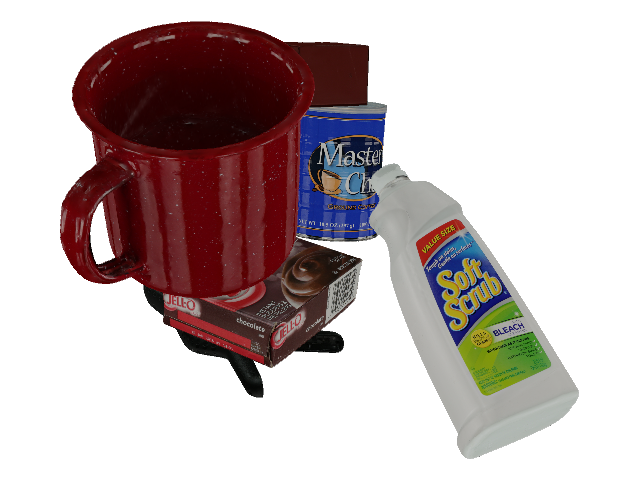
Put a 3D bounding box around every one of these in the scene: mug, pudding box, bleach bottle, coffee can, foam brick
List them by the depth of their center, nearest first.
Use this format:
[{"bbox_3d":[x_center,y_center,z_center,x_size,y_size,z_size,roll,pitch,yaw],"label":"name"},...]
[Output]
[{"bbox_3d":[-0.057,-0.024,0.430,0.093,0.081,0.117,26,48,25],"label":"mug"},{"bbox_3d":[-0.038,0.034,0.722,0.090,0.039,0.113,19,29,26],"label":"pudding box"},{"bbox_3d":[0.102,0.043,0.865,0.102,0.251,0.068,-18,-29,-20],"label":"bleach bottle"},{"bbox_3d":[-0.005,-0.138,0.889,0.078,0.051,0.053,-8,16,-38],"label":"foam brick"},{"bbox_3d":[0.015,-0.077,1.139,0.103,0.140,0.103,3,12,-1],"label":"coffee can"}]

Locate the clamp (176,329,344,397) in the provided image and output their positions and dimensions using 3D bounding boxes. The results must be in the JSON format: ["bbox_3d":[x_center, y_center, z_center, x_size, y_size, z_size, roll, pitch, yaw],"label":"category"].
[{"bbox_3d":[-0.099,0.122,1.261,0.210,0.036,0.164,14,23,27],"label":"clamp"}]

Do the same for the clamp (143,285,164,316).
[{"bbox_3d":[-0.129,0.030,1.081,0.120,0.039,0.171,-11,34,-11],"label":"clamp"}]
